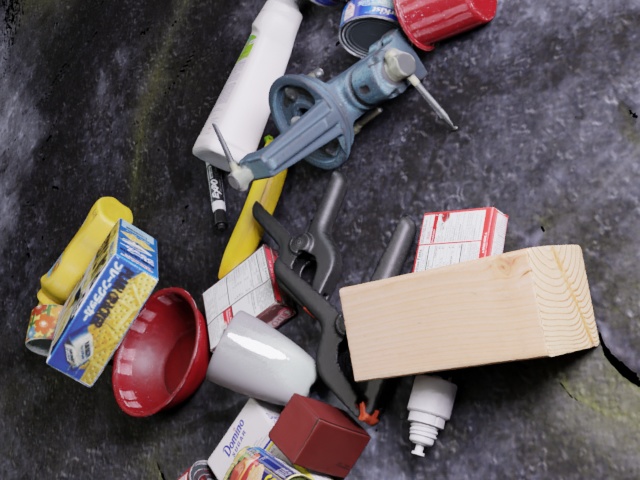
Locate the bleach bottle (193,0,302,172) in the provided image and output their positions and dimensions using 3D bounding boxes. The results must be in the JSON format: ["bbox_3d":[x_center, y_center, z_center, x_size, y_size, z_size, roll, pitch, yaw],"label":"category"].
[{"bbox_3d":[-0.079,-0.212,1.359,0.103,0.068,0.251,3,68,66],"label":"bleach bottle"}]

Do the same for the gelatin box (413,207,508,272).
[{"bbox_3d":[0.136,0.009,1.039,0.089,0.030,0.073,-5,67,45],"label":"gelatin box"}]

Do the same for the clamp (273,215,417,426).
[{"bbox_3d":[0.026,0.086,1.089,0.165,0.036,0.210,-13,65,25],"label":"clamp"}]

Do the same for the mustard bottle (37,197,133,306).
[{"bbox_3d":[-0.340,0.031,1.499,0.192,0.058,0.096,-51,11,14],"label":"mustard bottle"}]

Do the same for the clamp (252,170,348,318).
[{"bbox_3d":[-0.008,0.001,1.187,0.120,0.039,0.171,-31,56,19],"label":"clamp"}]

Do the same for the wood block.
[{"bbox_3d":[0.128,0.067,0.950,0.207,0.090,0.091,-15,82,41],"label":"wood block"}]

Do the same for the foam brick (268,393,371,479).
[{"bbox_3d":[-0.001,0.192,1.045,0.053,0.078,0.051,-58,42,6],"label":"foam brick"}]

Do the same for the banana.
[{"bbox_3d":[-0.075,-0.042,1.290,0.070,0.037,0.197,146,145,-72],"label":"banana"}]

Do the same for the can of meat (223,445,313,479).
[{"bbox_3d":[-0.056,0.255,1.008,0.084,0.057,0.102,21,79,52],"label":"can of meat"}]

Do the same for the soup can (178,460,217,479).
[{"bbox_3d":[-0.145,0.293,1.150,0.102,0.068,0.068,-42,44,24],"label":"soup can"}]

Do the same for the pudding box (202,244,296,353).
[{"bbox_3d":[-0.083,0.073,1.231,0.114,0.039,0.090,-36,44,25],"label":"pudding box"}]

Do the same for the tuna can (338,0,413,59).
[{"bbox_3d":[0.065,-0.240,1.211,0.086,0.086,0.033,-14,57,42],"label":"tuna can"}]

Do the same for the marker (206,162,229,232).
[{"bbox_3d":[-0.132,-0.060,1.371,0.020,0.020,0.121,-36,46,28],"label":"marker"}]

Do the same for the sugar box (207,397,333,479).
[{"bbox_3d":[-0.043,0.249,1.082,0.093,0.048,0.176,-56,39,10],"label":"sugar box"}]

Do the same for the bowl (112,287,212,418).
[{"bbox_3d":[-0.180,0.141,1.281,0.162,0.055,0.162,-25,52,36],"label":"bowl"}]

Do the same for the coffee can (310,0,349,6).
[{"bbox_3d":[0.050,-0.335,1.266,0.141,0.102,0.103,6,74,48],"label":"coffee can"}]

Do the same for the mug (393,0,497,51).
[{"bbox_3d":[0.131,-0.270,1.141,0.082,0.117,0.093,-15,20,36],"label":"mug"}]
